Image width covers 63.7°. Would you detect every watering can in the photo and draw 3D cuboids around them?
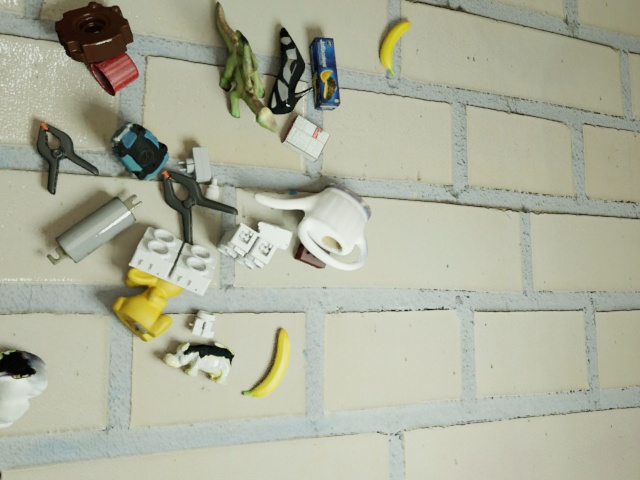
[{"bbox_3d":[0.004,-0.070,1.391,0.346,0.102,0.229,39,54,-8],"label":"watering can"}]

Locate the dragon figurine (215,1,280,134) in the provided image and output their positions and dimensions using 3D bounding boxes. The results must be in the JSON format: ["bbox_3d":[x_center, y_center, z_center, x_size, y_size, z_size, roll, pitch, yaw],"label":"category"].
[{"bbox_3d":[-0.195,-0.459,1.323,0.123,0.242,0.409,-21,94,-16],"label":"dragon figurine"}]

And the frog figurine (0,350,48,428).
[{"bbox_3d":[-0.672,0.327,1.128,0.138,0.125,0.156,-5,122,-29],"label":"frog figurine"}]
